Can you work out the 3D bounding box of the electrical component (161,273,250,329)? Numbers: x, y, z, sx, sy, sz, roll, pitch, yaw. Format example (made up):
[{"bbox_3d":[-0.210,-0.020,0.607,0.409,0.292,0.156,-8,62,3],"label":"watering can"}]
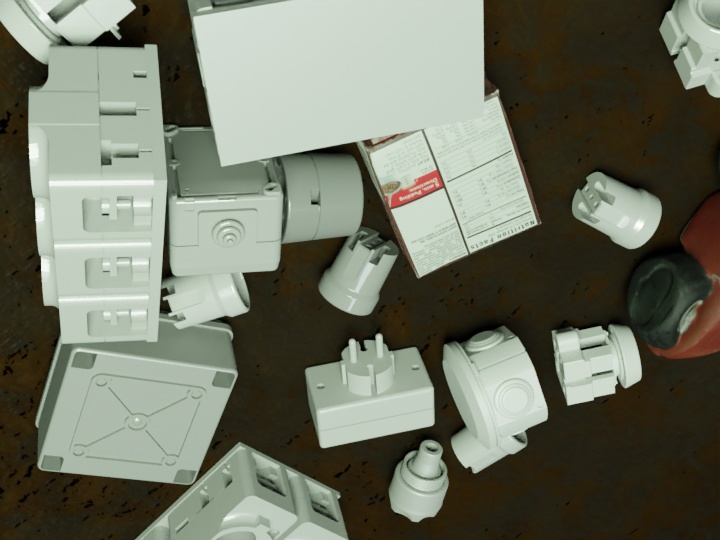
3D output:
[{"bbox_3d":[-0.098,0.014,0.683,0.046,0.040,0.040,-19,129,5],"label":"electrical component"}]

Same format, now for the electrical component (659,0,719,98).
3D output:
[{"bbox_3d":[0.207,-0.143,0.632,0.048,0.066,0.055,-16,162,-3],"label":"electrical component"}]

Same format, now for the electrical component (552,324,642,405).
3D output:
[{"bbox_3d":[0.175,0.067,0.796,0.055,0.048,0.066,-12,129,3],"label":"electrical component"}]

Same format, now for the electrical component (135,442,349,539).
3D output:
[{"bbox_3d":[-0.110,0.230,0.828,0.105,0.060,0.186,34,111,-33],"label":"electrical component"}]

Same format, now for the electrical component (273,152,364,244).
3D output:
[{"bbox_3d":[-0.027,-0.045,0.649,0.047,0.055,0.055,-4,127,-18],"label":"electrical component"}]

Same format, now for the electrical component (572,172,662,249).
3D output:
[{"bbox_3d":[0.171,-0.041,0.718,0.046,0.040,0.040,23,117,-22],"label":"electrical component"}]

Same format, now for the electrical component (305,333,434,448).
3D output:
[{"bbox_3d":[0.006,0.075,0.752,0.083,0.047,0.075,-10,128,-8],"label":"electrical component"}]

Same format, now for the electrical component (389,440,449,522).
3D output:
[{"bbox_3d":[0.048,0.159,0.831,0.043,0.043,0.062,3,124,-18],"label":"electrical component"}]

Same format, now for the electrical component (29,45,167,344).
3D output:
[{"bbox_3d":[-0.139,-0.035,0.573,0.062,0.089,0.150,-2,147,-14],"label":"electrical component"}]

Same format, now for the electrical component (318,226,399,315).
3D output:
[{"bbox_3d":[0.000,0.000,0.700,0.040,0.040,0.046,17,115,-26],"label":"electrical component"}]

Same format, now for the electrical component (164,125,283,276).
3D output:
[{"bbox_3d":[-0.080,-0.035,0.614,0.062,0.096,0.061,-4,127,-13],"label":"electrical component"}]

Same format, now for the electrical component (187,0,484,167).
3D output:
[{"bbox_3d":[-0.013,-0.123,0.589,0.150,0.061,0.089,-11,128,-7],"label":"electrical component"}]

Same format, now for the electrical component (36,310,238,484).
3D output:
[{"bbox_3d":[-0.148,0.082,0.708,0.109,0.056,0.108,11,122,-23],"label":"electrical component"}]

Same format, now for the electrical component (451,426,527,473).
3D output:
[{"bbox_3d":[0.099,0.129,0.826,0.046,0.040,0.040,-37,127,21],"label":"electrical component"}]

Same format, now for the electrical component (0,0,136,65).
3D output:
[{"bbox_3d":[-0.153,-0.138,0.549,0.055,0.048,0.066,-38,127,4],"label":"electrical component"}]

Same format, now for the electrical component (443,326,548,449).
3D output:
[{"bbox_3d":[0.094,0.082,0.763,0.051,0.080,0.080,-22,129,-5],"label":"electrical component"}]
